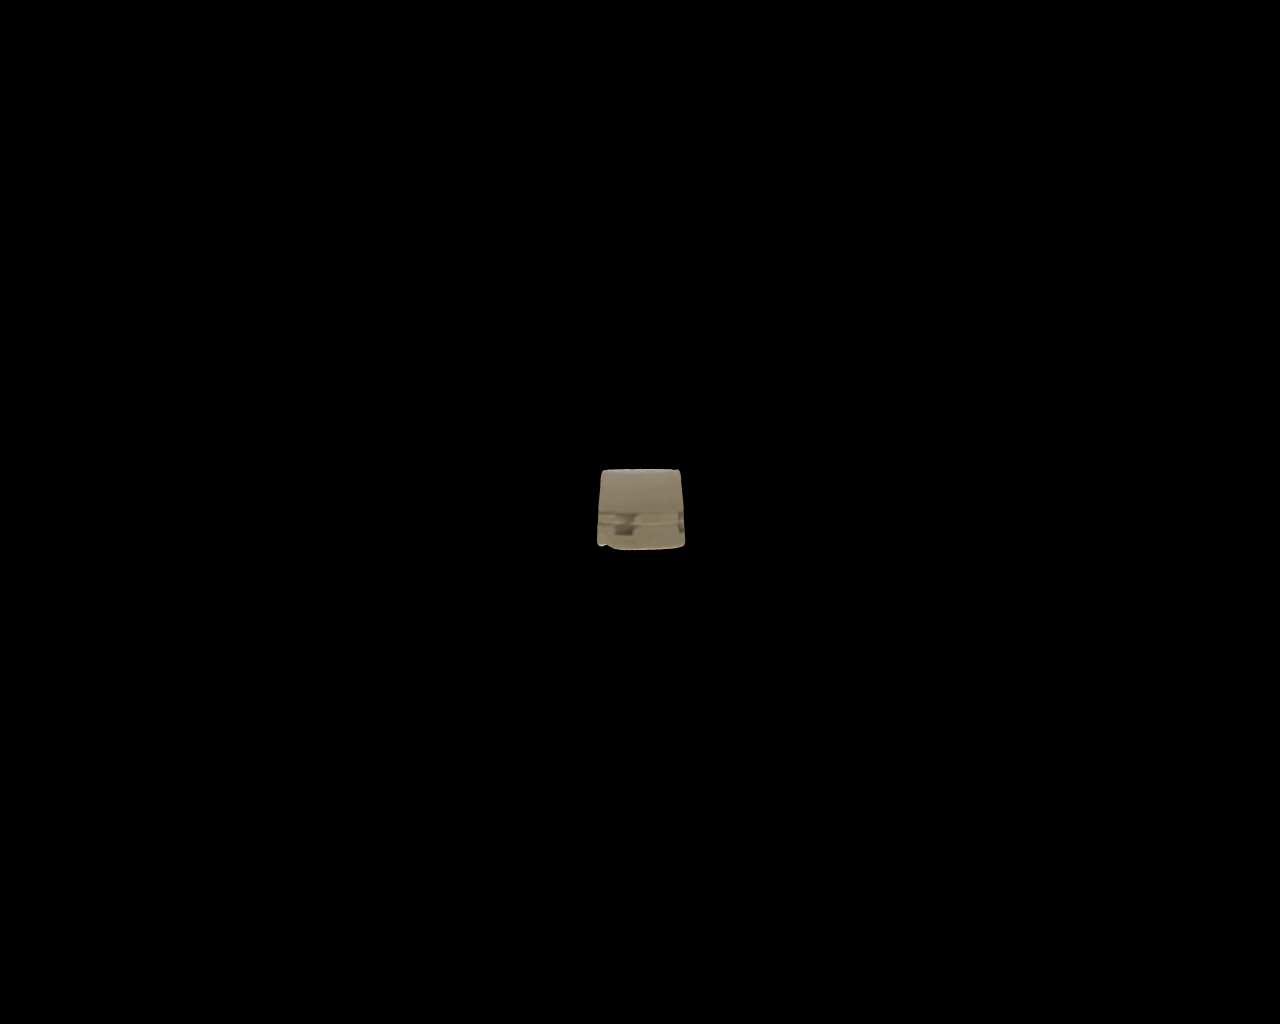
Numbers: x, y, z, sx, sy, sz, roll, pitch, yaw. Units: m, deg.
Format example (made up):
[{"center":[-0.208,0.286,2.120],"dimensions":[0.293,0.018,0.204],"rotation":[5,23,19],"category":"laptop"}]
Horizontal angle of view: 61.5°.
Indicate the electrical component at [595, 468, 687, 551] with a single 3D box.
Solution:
[{"center":[0.001,-0.003,0.650],"dimensions":[0.055,0.047,0.055],"rotation":[0,4,0],"category":"electrical component"}]
